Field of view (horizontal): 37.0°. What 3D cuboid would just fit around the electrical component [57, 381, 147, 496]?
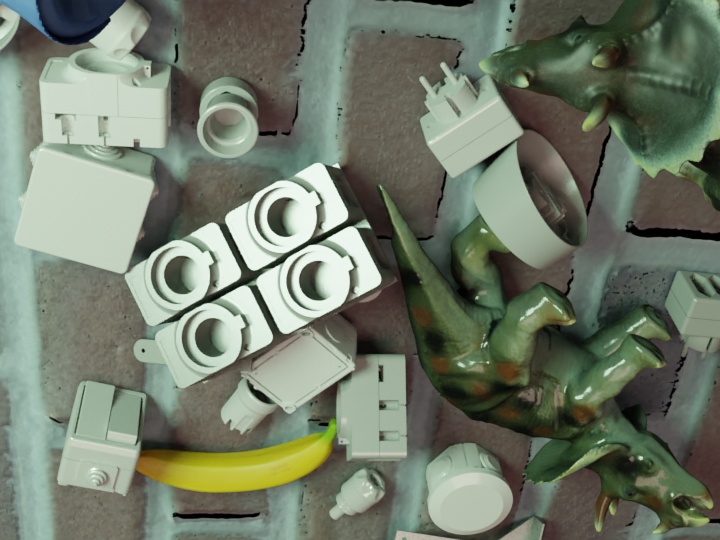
[{"bbox_3d":[-0.223,0.147,0.934,0.062,0.096,0.061,14,119,-14],"label":"electrical component"}]

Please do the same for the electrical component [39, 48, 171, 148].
[{"bbox_3d":[-0.186,-0.128,0.792,0.089,0.050,0.055,2,122,-7],"label":"electrical component"}]

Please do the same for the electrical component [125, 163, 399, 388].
[{"bbox_3d":[-0.080,0.005,0.847,0.186,0.060,0.105,-28,85,14],"label":"electrical component"}]

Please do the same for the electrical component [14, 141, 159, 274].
[{"bbox_3d":[-0.212,-0.055,0.836,0.100,0.048,0.099,16,119,-15],"label":"electrical component"}]

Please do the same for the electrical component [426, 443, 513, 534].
[{"bbox_3d":[0.103,0.210,1.031,0.080,0.051,0.080,-2,122,-4],"label":"electrical component"}]

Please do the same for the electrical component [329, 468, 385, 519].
[{"bbox_3d":[-0.005,0.219,1.037,0.035,0.035,0.061,36,115,-24],"label":"electrical component"}]

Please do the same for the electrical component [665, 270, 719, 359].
[{"bbox_3d":[0.306,0.047,0.950,0.066,0.047,0.076,6,122,-9],"label":"electrical component"}]

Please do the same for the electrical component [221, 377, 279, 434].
[{"bbox_3d":[-0.098,0.120,0.963,0.040,0.040,0.046,29,121,-21],"label":"electrical component"}]

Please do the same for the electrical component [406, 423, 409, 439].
[{"bbox_3d":[0.010,0.143,0.985,0.062,0.043,0.043,32,114,-22],"label":"electrical component"}]

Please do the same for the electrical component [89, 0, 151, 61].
[{"bbox_3d":[-0.183,-0.182,0.762,0.062,0.043,0.043,38,112,-23],"label":"electrical component"}]

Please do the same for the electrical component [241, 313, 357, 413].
[{"bbox_3d":[-0.056,0.072,0.927,0.096,0.061,0.062,-36,117,24],"label":"electrical component"}]

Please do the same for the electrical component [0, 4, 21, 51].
[{"bbox_3d":[-0.280,-0.191,0.734,0.099,0.064,0.099,-2,122,-4],"label":"electrical component"}]

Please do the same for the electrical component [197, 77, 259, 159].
[{"bbox_3d":[-0.098,-0.115,0.805,0.045,0.055,0.045,-3,122,-4],"label":"electrical component"}]

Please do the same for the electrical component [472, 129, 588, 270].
[{"bbox_3d":[0.137,-0.052,0.845,0.099,0.099,0.064,36,119,-24],"label":"electrical component"}]

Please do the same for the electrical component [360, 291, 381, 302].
[{"bbox_3d":[0.000,0.000,0.892,0.040,0.046,0.040,-2,122,-4],"label":"electrical component"}]

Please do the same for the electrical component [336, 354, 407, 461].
[{"bbox_3d":[0.009,0.121,0.941,0.056,0.089,0.050,1,167,-6],"label":"electrical component"}]

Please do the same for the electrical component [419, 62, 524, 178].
[{"bbox_3d":[0.075,-0.123,0.821,0.066,0.047,0.076,-32,119,14],"label":"electrical component"}]
